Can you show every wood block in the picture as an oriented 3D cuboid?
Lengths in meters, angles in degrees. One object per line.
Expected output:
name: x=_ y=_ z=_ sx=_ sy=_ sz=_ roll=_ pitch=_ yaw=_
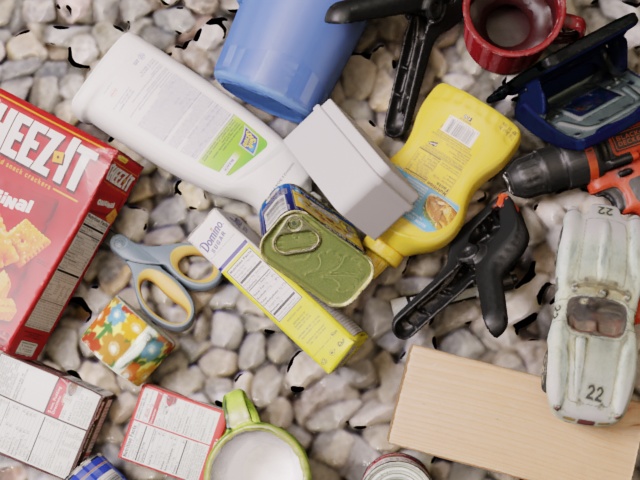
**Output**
wood block: x=0.170 y=0.162 z=0.951 sx=0.206 sy=0.090 sz=0.091 roll=14 pitch=83 yaw=5

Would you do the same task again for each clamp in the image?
clamp: x=0.147 y=0.026 z=0.958 sx=0.171 sy=0.120 sz=0.039 roll=-54 pitch=127 yaw=-23
clamp: x=0.089 y=-0.221 z=0.992 sx=0.036 sy=0.164 sz=0.210 roll=23 pitch=75 yaw=38

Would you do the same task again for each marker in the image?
marker: x=0.127 y=0.051 z=1.003 sx=0.121 sy=0.020 sz=0.020 roll=-14 pitch=82 yaw=2

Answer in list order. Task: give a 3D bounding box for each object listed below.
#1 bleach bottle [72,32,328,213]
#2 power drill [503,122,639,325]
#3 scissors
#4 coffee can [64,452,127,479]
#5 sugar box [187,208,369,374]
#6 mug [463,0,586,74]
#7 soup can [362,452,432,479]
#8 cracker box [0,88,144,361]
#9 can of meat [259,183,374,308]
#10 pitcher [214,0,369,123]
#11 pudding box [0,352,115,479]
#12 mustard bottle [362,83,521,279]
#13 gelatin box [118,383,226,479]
bleach bottle: x=-0.107 y=-0.088 z=1.016 sx=0.251 sy=0.068 sz=0.102 roll=36 pitch=86 yaw=5
power drill: x=0.281 y=-0.019 z=0.983 sx=0.184 sy=0.057 sz=0.188 roll=-19 pitch=82 yaw=0
scissors: x=-0.172 y=0.000 z=1.029 sx=0.096 sy=0.016 sz=0.202 roll=-33 pitch=70 yaw=-17
coffee can: x=-0.182 y=0.275 z=0.951 sx=0.140 sy=0.103 sz=0.103 roll=41 pitch=87 yaw=8
sugar box: x=-0.037 y=0.046 z=0.977 sx=0.176 sy=0.093 sz=0.048 roll=40 pitch=94 yaw=9
mug: x=0.190 y=-0.203 z=1.002 sx=0.117 sy=0.081 sz=0.093 roll=7 pitch=83 yaw=5
soup can: x=0.068 y=0.225 z=0.942 sx=0.068 sy=0.102 sz=0.068 roll=-1 pitch=82 yaw=4
cracker box: x=-0.293 y=-0.019 z=1.004 sx=0.164 sy=0.072 sz=0.213 roll=27 pitch=86 yaw=15
can of meat: x=-0.006 y=0.001 z=0.954 sx=0.102 sy=0.084 sz=0.057 roll=35 pitch=105 yaw=-19
pitcher: x=-0.014 y=-0.242 z=0.997 sx=0.149 sy=0.144 sz=0.243 roll=23 pitch=87 yaw=28
pudding box: x=-0.264 y=0.166 z=1.004 sx=0.113 sy=0.039 sz=0.090 roll=21 pitch=85 yaw=8
mustard bottle: x=0.098 y=-0.045 z=0.998 sx=0.096 sy=0.058 sz=0.191 roll=34 pitch=86 yaw=14
gelatin box: x=-0.135 y=0.182 z=0.998 sx=0.089 sy=0.030 sz=0.073 roll=18 pitch=85 yaw=7
